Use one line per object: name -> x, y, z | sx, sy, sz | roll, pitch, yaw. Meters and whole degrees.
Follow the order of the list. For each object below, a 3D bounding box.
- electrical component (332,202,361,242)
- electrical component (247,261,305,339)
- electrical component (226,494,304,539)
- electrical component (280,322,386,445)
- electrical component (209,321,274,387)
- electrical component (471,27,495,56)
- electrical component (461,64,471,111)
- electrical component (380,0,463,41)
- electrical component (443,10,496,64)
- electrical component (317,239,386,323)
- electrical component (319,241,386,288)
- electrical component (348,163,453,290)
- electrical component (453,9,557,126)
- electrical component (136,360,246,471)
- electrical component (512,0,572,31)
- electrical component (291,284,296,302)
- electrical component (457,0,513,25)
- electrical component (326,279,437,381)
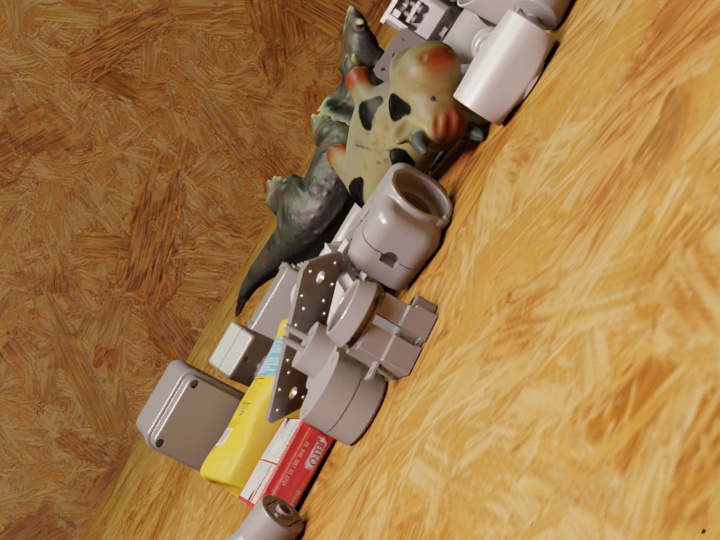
electrical component -> 0.000, -0.023, 1.002 | 0.077, 0.044, 0.079 | -59, 9, 0
electrical component -> -0.071, 0.036, 1.153 | 0.096, 0.061, 0.062 | -59, 9, 1
electrical component -> -0.068, 0.184, 0.721 | 0.065, 0.044, 0.044 | -52, 10, 14
electrical component -> -0.024, 0.061, 0.761 | 0.052, 0.074, 0.138 | -56, 9, 21
electrical component -> -0.087, 0.096, 1.034 | 0.076, 0.083, 0.047 | 30, 90, 43
electrical component -> 0.116, -0.191, 0.940 | 0.035, 0.035, 0.061 | -56, 12, 21
electrical component -> 0.093, -0.163, 0.955 | 0.040, 0.040, 0.078 | -56, 9, 21
electrical component -> 0.101, -0.293, 1.141 | 0.105, 0.060, 0.186 | -56, -8, 22
electrical component -> 0.117, -0.241, 1.063 | 0.077, 0.044, 0.079 | -48, 15, 53
electrical component -> -0.011, 0.018, 0.856 | 0.081, 0.042, 0.063 | -55, 46, 25
electrical component -> 0.000, 0.000, 0.917 | 0.043, 0.043, 0.081 | -61, 27, -9
electrical component -> 0.033, -0.038, 0.834 | 0.059, 0.054, 0.095 | -54, 11, 33
electrical component -> 0.110, -0.158, 0.831 | 0.077, 0.044, 0.079 | -57, 9, 14
electrical component -> -0.134, 0.141, 0.971 | 0.078, 0.113, 0.057 | -60, 27, -4
electrical component -> 0.150, -0.223, 0.838 | 0.078, 0.040, 0.040 | -61, 9, -12
electrical component -> -0.035, 0.016, 1.073 | 0.079, 0.044, 0.077 | -60, 9, -1
electrical component -> 0.138, -0.256, 0.933 | 0.099, 0.064, 0.099 | -57, 9, 14
electrical component -> 0.012, 0.038, 0.700 | 0.066, 0.055, 0.048 | -62, 9, -17
